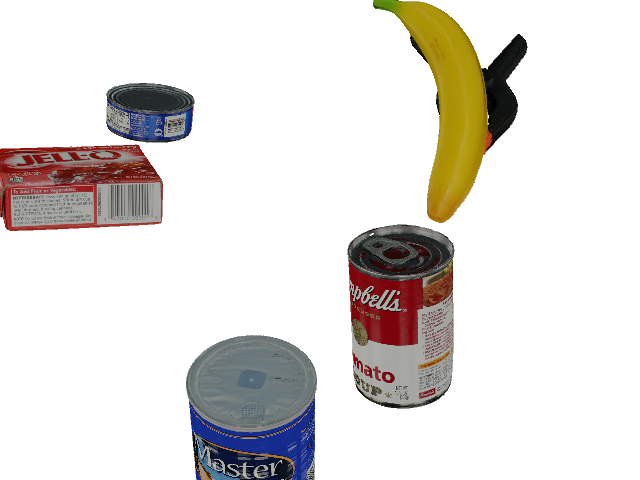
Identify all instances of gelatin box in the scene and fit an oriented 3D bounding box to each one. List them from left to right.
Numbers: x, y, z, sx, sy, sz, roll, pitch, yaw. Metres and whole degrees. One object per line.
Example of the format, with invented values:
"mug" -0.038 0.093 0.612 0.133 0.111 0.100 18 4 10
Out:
"gelatin box" -0.141 -0.033 0.616 0.089 0.030 0.073 -3 21 -20

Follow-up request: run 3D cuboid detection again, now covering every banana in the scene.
"banana" 0.097 -0.112 0.841 0.070 0.198 0.037 -17 -19 12

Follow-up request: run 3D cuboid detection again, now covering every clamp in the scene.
"clamp" 0.142 -0.156 1.052 0.120 0.171 0.039 7 -44 5

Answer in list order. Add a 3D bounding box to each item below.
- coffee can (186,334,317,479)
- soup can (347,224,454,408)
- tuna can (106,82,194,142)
"coffee can" -0.054 0.163 0.877 0.103 0.140 0.103 0 37 0
"soup can" 0.053 0.050 0.699 0.068 0.102 0.068 -3 28 1
"tuna can" -0.168 -0.126 1.053 0.086 0.034 0.086 6 25 -3
